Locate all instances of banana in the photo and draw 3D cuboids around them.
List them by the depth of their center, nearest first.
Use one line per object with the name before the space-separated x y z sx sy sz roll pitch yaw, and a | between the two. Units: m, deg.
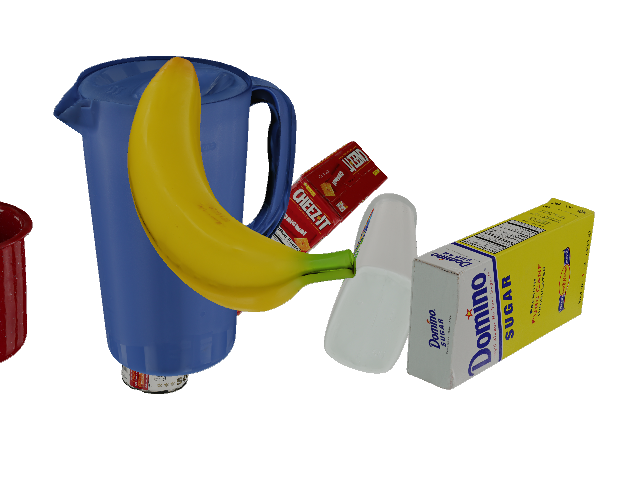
banana | -0.057 -0.024 0.516 0.069 0.037 0.198 -25 47 -15

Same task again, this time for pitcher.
pitcher | -0.111 -0.020 0.856 0.149 0.243 0.144 11 27 18

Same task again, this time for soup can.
soup can | -0.160 0.091 1.049 0.068 0.102 0.068 6 20 -2

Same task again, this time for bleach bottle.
bleach bottle | 0.056 0.023 1.011 0.068 0.103 0.250 19 21 -1

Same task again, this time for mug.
mug | -0.229 0.031 0.640 0.093 0.081 0.117 20 27 34

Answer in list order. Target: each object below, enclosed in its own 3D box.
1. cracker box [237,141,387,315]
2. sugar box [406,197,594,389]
cracker box | -0.038 -0.012 1.253 0.214 0.072 0.164 -42 1 29
sugar box | 0.136 0.036 0.790 0.048 0.093 0.175 20 29 37
